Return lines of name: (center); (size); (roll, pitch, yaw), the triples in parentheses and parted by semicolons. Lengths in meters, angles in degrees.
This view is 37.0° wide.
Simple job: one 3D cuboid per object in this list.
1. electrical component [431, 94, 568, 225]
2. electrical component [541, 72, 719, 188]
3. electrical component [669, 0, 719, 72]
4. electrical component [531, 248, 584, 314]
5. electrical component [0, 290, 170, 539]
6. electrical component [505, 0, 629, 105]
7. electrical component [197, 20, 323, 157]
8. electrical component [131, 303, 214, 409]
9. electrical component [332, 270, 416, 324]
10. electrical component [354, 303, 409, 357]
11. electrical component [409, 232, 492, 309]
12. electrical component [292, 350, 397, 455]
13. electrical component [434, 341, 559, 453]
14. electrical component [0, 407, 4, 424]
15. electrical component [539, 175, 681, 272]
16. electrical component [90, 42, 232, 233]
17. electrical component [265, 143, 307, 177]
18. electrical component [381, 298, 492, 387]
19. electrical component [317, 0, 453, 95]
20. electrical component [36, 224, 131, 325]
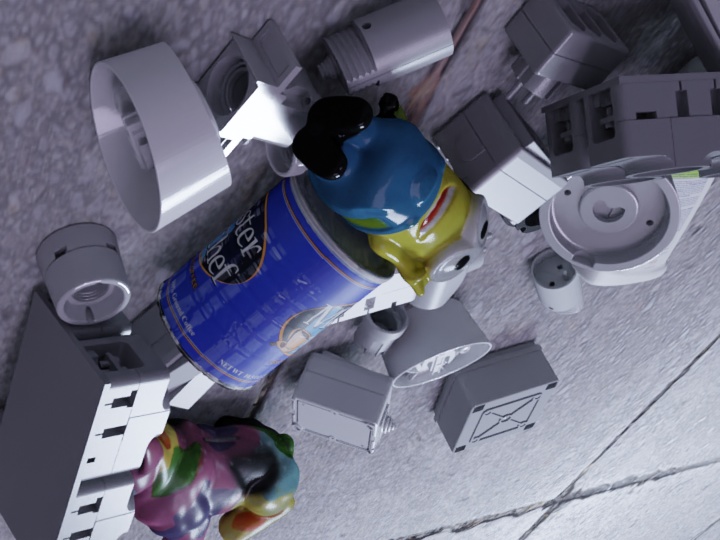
electrical component: (0.112, -0.082, 0.806); (0.061, 0.061, 0.096); (-40, 147, 20)
electrical component: (0.237, -0.098, 0.751); (0.186, 0.060, 0.105); (-6, 179, -18)
electrical component: (0.250, -0.188, 0.726); (0.062, 0.096, 0.061); (-30, -172, 6)
electrical component: (0.191, 0.016, 1.031); (0.043, 0.043, 0.081); (-28, 149, 2)
electrical component: (-0.205, 0.118, 0.779); (0.060, 0.105, 0.186); (-6, 128, -43)
electrical component: (0.131, -0.144, 0.742); (0.066, 0.047, 0.076); (5, 137, -42)
electrical component: (-0.061, -0.107, 0.660); (0.064, 0.042, 0.081); (9, 135, -49)
electrical component: (-0.144, 0.067, 0.837); (0.096, 0.061, 0.062); (-39, 147, 19)
electrical component: (0.000, 0.000, 0.856); (0.089, 0.050, 0.055); (-15, 148, -18)
electrical component: (0.017, 0.051, 0.958); (0.040, 0.040, 0.046); (-9, 150, -27)
electrical component: (0.077, -0.012, 0.904); (0.079, 0.043, 0.077); (-21, 149, -26)
electrical component: (-0.009, 0.121, 0.988); (0.096, 0.061, 0.061); (17, 146, 8)
electrical component: (0.146, 0.139, 1.168); (0.109, 0.056, 0.108); (-14, 147, -20)
electrical component: (-0.274, 0.128, 0.849); (0.062, 0.048, 0.048); (-24, 150, -18)
electrical component: (0.199, -0.059, 0.860); (0.108, 0.060, 0.108); (6, 127, 8)
electrical component: (-0.116, -0.077, 0.611); (0.064, 0.099, 0.099); (-27, 150, -12)
electrical component: (-0.034, -0.085, 0.716); (0.046, 0.040, 0.040); (-13, 147, -33)
electrical component: (0.068, 0.073, 1.004); (0.099, 0.064, 0.099); (-19, 148, -12)
electrical component: (0.012, -0.138, 0.666); (0.081, 0.043, 0.043); (-24, 149, -5)
electrical component: (-0.185, 0.004, 0.726); (0.055, 0.047, 0.055); (-19, 148, -12)
